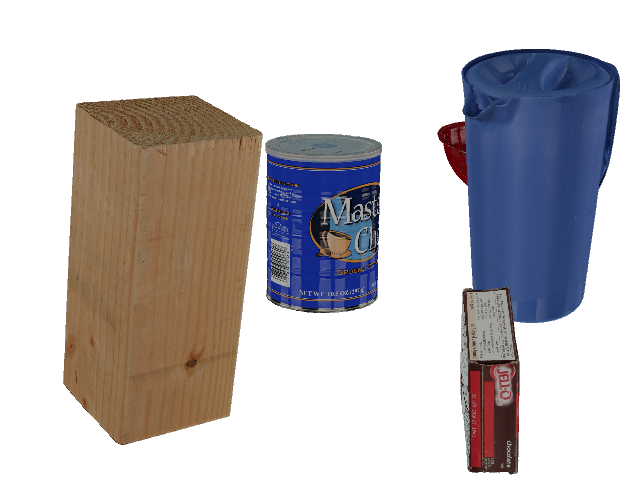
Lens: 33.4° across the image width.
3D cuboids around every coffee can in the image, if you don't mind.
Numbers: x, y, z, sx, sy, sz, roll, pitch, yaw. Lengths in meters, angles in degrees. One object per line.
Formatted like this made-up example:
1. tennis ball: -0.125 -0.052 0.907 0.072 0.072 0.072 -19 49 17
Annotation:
1. coffee can: 0.002 -0.018 0.952 0.103 0.140 0.103 1 15 0

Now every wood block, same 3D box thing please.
1. wood block: -0.108 0.017 0.706 0.090 0.206 0.090 -9 29 -36

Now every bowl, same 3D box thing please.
1. bowl: 0.215 -0.093 1.260 0.162 0.055 0.162 5 23 -2

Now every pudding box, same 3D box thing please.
1. pudding box: 0.120 0.096 0.758 0.039 0.090 0.113 -1 24 4

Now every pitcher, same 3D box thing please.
1. pitcher: 0.207 -0.053 1.004 0.149 0.243 0.145 0 28 7
